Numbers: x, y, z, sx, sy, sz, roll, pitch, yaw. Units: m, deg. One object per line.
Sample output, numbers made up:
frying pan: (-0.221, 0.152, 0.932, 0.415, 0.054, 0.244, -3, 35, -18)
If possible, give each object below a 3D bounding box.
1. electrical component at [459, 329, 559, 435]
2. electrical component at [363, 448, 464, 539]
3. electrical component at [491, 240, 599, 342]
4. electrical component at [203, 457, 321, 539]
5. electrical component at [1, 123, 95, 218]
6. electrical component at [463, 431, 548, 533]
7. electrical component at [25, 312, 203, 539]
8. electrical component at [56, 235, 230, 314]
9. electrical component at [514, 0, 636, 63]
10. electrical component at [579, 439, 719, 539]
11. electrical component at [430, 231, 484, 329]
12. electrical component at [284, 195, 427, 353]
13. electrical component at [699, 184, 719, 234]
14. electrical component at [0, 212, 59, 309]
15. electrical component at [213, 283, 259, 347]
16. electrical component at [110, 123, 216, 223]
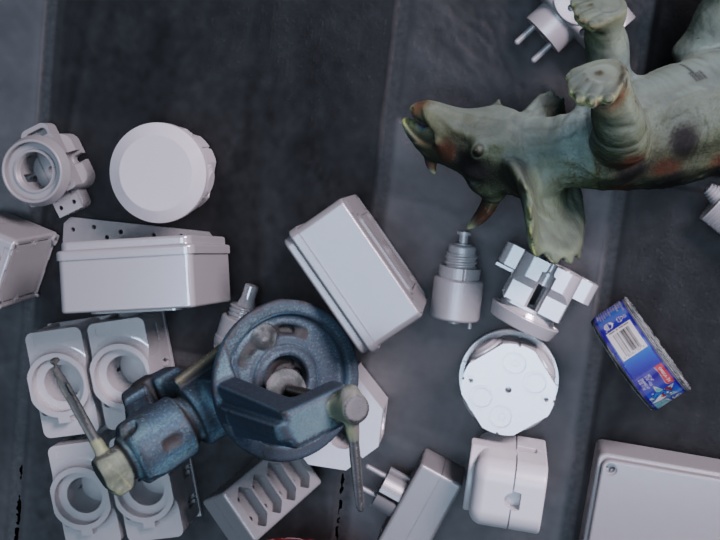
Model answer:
electrical component: (0.119, 0.090, 0.860, 0.080, 0.051, 0.080, 1, 97, 8)
electrical component: (0.033, 0.187, 0.888, 0.076, 0.047, 0.083, 28, 100, 4)
electrical component: (0.138, 0.019, 0.846, 0.078, 0.058, 0.057, 27, 98, 4)
electrical component: (-0.090, 0.188, 0.897, 0.047, 0.083, 0.076, 56, 139, -2)
electrical component: (-0.260, -0.082, 0.890, 0.058, 0.057, 0.078, -24, 93, 10)
electrical component: (0.114, 0.165, 0.848, 0.059, 0.095, 0.053, 8, 98, 7)
electrical component: (-0.208, 0.134, 0.909, 0.105, 0.060, 0.186, -9, 96, 9)
electrical component: (-0.168, 0.004, 0.854, 0.109, 0.109, 0.056, -3, 90, 9)
electrical component: (0.155, -0.193, 0.822, 0.079, 0.044, 0.077, -42, 90, 11)
electrical component: (0.234, 0.200, 0.856, 0.109, 0.056, 0.108, 9, 99, 7)
electrical component: (0.079, 0.008, 0.861, 0.040, 0.040, 0.078, 7, 98, 7)
electrical component: (0.000, 0.000, 0.837, 0.056, 0.109, 0.108, -34, 91, 8)
electrical component: (0.298, -0.038, 0.822, 0.081, 0.043, 0.043, 38, 101, 2)
electrical component: (-0.303, -0.009, 0.885, 0.061, 0.096, 0.061, 22, 99, 6)
electrical component: (-0.099, 0.041, 0.894, 0.035, 0.035, 0.061, 19, 97, 5)
electrical component: (-0.159, -0.080, 0.878, 0.080, 0.051, 0.080, 1, 98, 8)
